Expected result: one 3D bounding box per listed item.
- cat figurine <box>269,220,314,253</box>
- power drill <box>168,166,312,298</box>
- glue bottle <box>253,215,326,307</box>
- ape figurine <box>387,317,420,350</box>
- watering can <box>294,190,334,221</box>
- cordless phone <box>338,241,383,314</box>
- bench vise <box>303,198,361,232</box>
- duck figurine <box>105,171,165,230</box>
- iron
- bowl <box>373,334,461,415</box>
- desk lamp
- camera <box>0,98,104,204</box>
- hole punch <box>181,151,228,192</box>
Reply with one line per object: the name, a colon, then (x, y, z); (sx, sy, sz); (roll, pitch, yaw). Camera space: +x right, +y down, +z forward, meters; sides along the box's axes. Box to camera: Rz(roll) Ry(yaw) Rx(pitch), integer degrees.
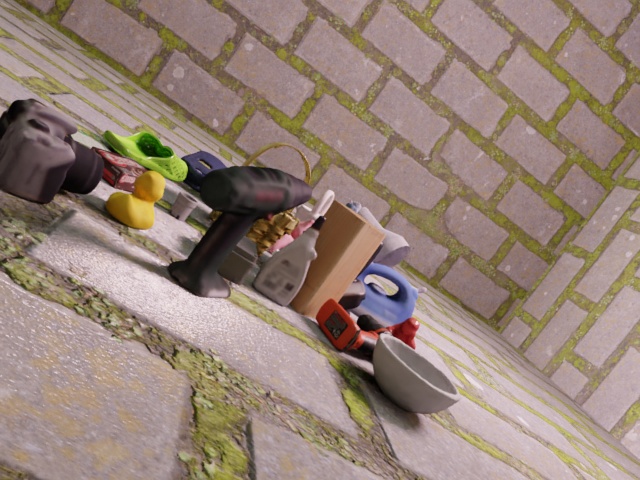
cat figurine: (-0.064, -0.010, 1.396); (0.067, 0.117, 0.128); (41, 9, 36)
power drill: (-0.116, -0.019, 0.832); (0.075, 0.208, 0.230); (38, 7, 20)
glue bottle: (-0.042, 0.029, 1.010); (0.078, 0.173, 0.037); (34, 7, -12)
ape figurine: (0.178, 0.205, 1.232); (0.077, 0.092, 0.076); (37, 7, 13)
watering can: (-0.014, -0.050, 1.579); (0.173, 0.194, 0.101); (35, 7, -9)
cordless phone: (0.070, 0.073, 1.208); (0.094, 0.185, 0.147); (35, 7, -8)
bench vise: (0.021, 0.011, 1.239); (0.121, 0.219, 0.207); (35, 7, -8)
duck figurine: (-0.278, -0.069, 0.892); (0.077, 0.086, 0.105); (36, 7, 4)
iron: (0.132, 0.118, 1.388); (0.259, 0.141, 0.118); (33, 7, -19)
bowl: (0.146, 0.235, 0.951); (0.167, 0.074, 0.167); (35, 7, -5)
desk lamp: (0.099, 0.034, 1.485); (0.202, 0.213, 0.118); (39, 8, 26)
camera: (-0.355, -0.114, 0.767); (0.137, 0.100, 0.142); (28, 10, -46)
hole punch: (-0.302, -0.178, 1.478); (0.108, 0.091, 0.101); (37, 7, 10)
